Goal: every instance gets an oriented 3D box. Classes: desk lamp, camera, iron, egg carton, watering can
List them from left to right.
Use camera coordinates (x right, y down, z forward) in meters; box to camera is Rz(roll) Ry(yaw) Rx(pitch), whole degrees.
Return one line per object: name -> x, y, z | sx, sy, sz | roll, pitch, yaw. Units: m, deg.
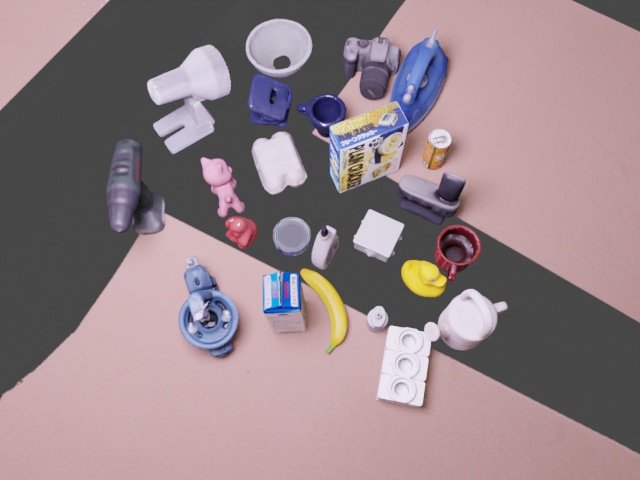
desk lamp -> -0.304, -0.330, 1.335 | 0.203, 0.213, 0.118 | -35, 73, -11
egg carton -> -0.099, -0.182, 1.354 | 0.107, 0.069, 0.150 | -20, 71, -6
camera -> 0.123, -0.430, 1.425 | 0.143, 0.101, 0.137 | 10, 70, 5
iron -> 0.233, -0.380, 1.383 | 0.118, 0.141, 0.258 | 21, 71, 8
watering can -> 0.298, 0.162, 1.155 | 0.173, 0.194, 0.100 | -41, 74, -13

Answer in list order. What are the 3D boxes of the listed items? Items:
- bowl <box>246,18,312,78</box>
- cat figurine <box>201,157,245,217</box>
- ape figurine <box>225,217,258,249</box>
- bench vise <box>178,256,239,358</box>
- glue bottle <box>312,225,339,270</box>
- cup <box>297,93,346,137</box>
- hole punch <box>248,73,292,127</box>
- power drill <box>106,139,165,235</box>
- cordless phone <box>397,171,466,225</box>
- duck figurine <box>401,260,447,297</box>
bowl -> -0.102, -0.474, 1.459 | 0.167, 0.075, 0.167 | 0, 70, 1
cat figurine -> -0.225, -0.130, 1.311 | 0.067, 0.118, 0.127 | -21, 71, -6
ape figurine -> -0.179, -0.024, 1.285 | 0.076, 0.092, 0.078 | -14, 70, -4
bench vise -> -0.250, 0.129, 1.162 | 0.121, 0.220, 0.207 | -36, 73, -11
glue bottle -> 0.011, 0.004, 1.229 | 0.037, 0.173, 0.078 | 28, 73, 11
cup -> 0.004, -0.291, 1.379 | 0.117, 0.095, 0.092 | 9, 70, 4
hole punch -> -0.121, -0.344, 1.403 | 0.101, 0.091, 0.109 | 7, 70, 4
power drill -> -0.404, -0.091, 1.251 | 0.075, 0.208, 0.229 | -7, 70, -1
cordless phone -> 0.249, -0.121, 1.265 | 0.147, 0.185, 0.094 | 20, 71, 8
duck figurine -> 0.229, 0.075, 1.246 | 0.104, 0.086, 0.077 | 31, 73, 12
